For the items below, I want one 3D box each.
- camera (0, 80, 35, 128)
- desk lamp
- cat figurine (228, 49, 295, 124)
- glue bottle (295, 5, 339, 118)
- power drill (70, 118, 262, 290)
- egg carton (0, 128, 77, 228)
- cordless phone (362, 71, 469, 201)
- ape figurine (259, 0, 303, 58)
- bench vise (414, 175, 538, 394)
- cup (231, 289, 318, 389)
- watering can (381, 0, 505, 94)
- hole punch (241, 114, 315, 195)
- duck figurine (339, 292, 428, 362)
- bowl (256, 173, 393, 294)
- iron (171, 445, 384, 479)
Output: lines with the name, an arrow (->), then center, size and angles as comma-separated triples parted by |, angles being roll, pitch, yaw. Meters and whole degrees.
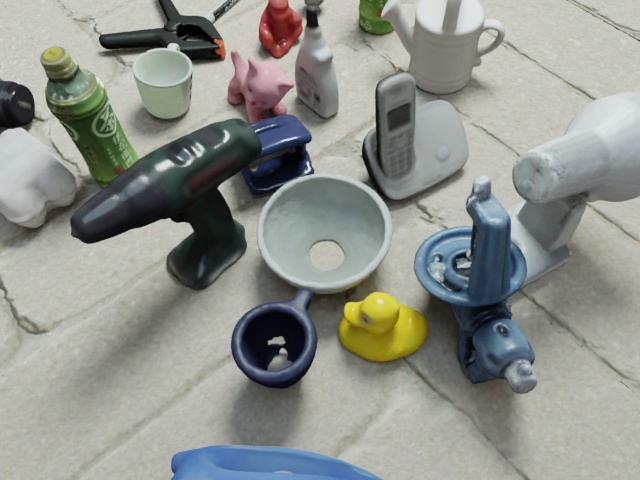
camera -> -0.512, -0.198, 0.849 | 0.136, 0.101, 0.143 | 4, 59, 5
desk lamp -> 0.278, -0.051, 0.659 | 0.203, 0.214, 0.117 | -28, 62, -14
cat figurine -> -0.091, -0.232, 0.841 | 0.067, 0.118, 0.127 | -35, 64, -17
glue bottle -> -0.006, -0.258, 0.820 | 0.037, 0.173, 0.078 | -36, 64, -17
power drill -> -0.157, -0.031, 0.670 | 0.075, 0.208, 0.230 | 36, 67, 22
egg carton -> -0.413, -0.088, 0.796 | 0.150, 0.069, 0.107 | 37, 67, 22
cordless phone -> 0.127, -0.149, 0.741 | 0.148, 0.185, 0.094 | -29, 62, -14
ape figurine -> -0.067, -0.359, 0.931 | 0.078, 0.092, 0.076 | -14, 59, -6
bench vise -> 0.185, 0.044, 0.603 | 0.122, 0.220, 0.207 | -31, 62, -15
cup -> -0.040, 0.117, 0.642 | 0.091, 0.095, 0.118 | 24, 63, 16
watering can -> 0.179, -0.318, 0.835 | 0.173, 0.194, 0.101 | -9, 59, -2
hole punch -> -0.071, -0.132, 0.795 | 0.109, 0.091, 0.101 | -21, 60, -10
duck figurine -> 0.073, 0.091, 0.657 | 0.104, 0.086, 0.077 | 2, 59, 4
bowl -> 0.007, 0.003, 0.720 | 0.167, 0.075, 0.167 | -1, 59, 2
iron -> -0.029, 0.244, 0.538 | 0.258, 0.141, 0.118 | -1, 59, 2
